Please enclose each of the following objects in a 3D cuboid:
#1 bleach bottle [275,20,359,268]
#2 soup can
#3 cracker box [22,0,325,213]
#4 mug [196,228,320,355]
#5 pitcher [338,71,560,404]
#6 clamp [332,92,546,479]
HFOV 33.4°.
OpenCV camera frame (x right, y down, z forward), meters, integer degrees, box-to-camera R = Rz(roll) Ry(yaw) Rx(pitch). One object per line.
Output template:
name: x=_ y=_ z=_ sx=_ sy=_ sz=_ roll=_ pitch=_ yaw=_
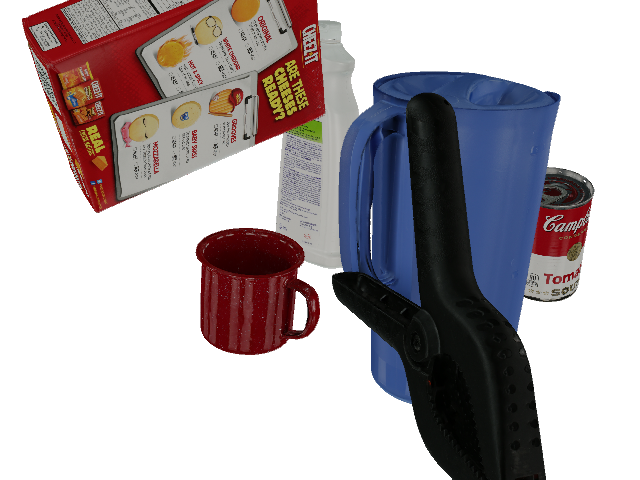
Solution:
bleach bottle: x=0.005 y=-0.104 z=1.132 sx=0.103 sy=0.251 sz=0.067 roll=20 pitch=24 yaw=40
soup can: x=0.203 y=-0.005 z=0.953 sx=0.068 sy=0.102 sz=0.068 roll=0 pitch=33 yaw=0
cracker box: x=-0.108 y=-0.134 z=0.838 sx=0.213 sy=0.072 sz=0.164 roll=-26 pitch=-35 yaw=-15
mug: x=-0.052 y=0.049 z=0.919 sx=0.117 sy=0.081 sz=0.093 roll=17 pitch=29 yaw=24
pitcher: x=0.090 y=0.001 z=0.794 sx=0.149 sy=0.243 sz=0.145 roll=5 pitch=19 yaw=5
clamp: x=0.065 y=0.040 z=0.543 sx=0.036 sy=0.165 sz=0.210 roll=-5 pitch=46 yaw=-22
